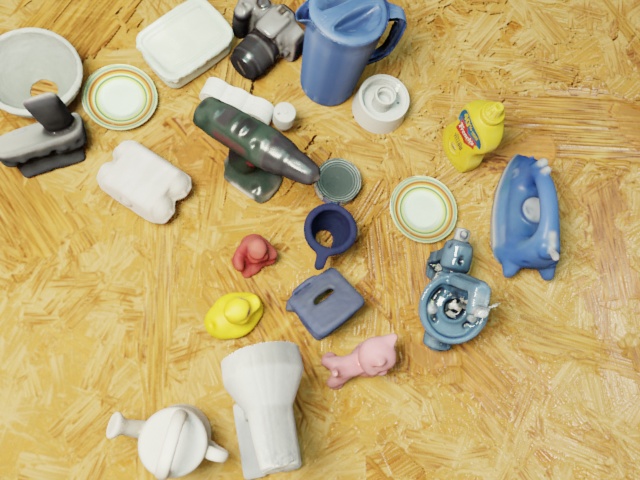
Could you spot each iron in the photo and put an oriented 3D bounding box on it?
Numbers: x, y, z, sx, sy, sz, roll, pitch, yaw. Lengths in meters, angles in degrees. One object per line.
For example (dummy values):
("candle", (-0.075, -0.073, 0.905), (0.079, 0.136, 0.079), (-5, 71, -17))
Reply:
("iron", (0.393, -0.061, 1.052), (0.119, 0.141, 0.258), (4, 76, -7))

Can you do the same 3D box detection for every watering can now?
("watering can", (-0.223, 0.298, 0.844), (0.173, 0.194, 0.101), (-3, 77, -9))

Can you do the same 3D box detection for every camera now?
("camera", (-0.116, -0.382, 1.074), (0.143, 0.100, 0.137), (39, 74, 2))

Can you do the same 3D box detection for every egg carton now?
("egg carton", (-0.305, -0.100, 0.993), (0.150, 0.069, 0.107), (32, 74, 0))

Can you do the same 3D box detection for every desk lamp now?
("desk lamp", (-0.076, 0.262, 0.865), (0.118, 0.213, 0.203), (-9, 78, -10))

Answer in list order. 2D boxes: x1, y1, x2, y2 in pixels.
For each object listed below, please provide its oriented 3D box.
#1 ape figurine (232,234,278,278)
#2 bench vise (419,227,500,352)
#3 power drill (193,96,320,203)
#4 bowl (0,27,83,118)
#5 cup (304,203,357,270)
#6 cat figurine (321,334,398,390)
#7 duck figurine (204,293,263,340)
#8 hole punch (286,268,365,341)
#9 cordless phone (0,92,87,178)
("ape figurine", (-0.111, 0.022, 0.981), (0.078, 0.092, 0.076), (5, 76, -7))
("bench vise", (0.223, 0.075, 0.952), (0.121, 0.219, 0.207), (-5, 77, -9))
("power drill", (-0.106, -0.138, 0.961), (0.229, 0.208, 0.076), (34, 74, 1))
("bowl", (-0.497, -0.281, 1.006), (0.167, 0.074, 0.167), (2, 76, -8))
("cup", (0.009, 0.004, 1.002), (0.091, 0.095, 0.118), (17, 75, -4))
("cat figurine", (0.072, 0.202, 0.952), (0.128, 0.117, 0.067), (-19, 80, -12))
("duck figurine", (-0.143, 0.123, 0.955), (0.105, 0.086, 0.077), (-27, 81, -14))
("hole punch", (0.006, 0.107, 0.979), (0.109, 0.091, 0.101), (-37, 84, -15))
("cordless phone", (-0.467, -0.184, 0.929), (0.148, 0.185, 0.094), (-25, 81, -13))
